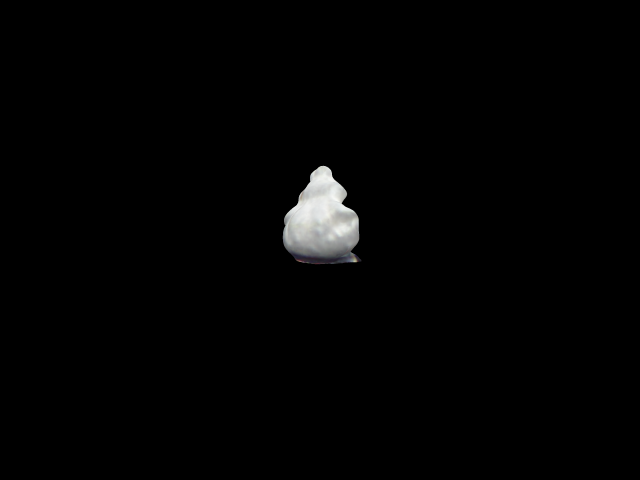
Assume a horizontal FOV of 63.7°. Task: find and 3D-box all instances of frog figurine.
[{"bbox_3d":[0.003,-0.043,0.850,0.123,0.159,0.137,-5,7,-43],"label":"frog figurine"}]
